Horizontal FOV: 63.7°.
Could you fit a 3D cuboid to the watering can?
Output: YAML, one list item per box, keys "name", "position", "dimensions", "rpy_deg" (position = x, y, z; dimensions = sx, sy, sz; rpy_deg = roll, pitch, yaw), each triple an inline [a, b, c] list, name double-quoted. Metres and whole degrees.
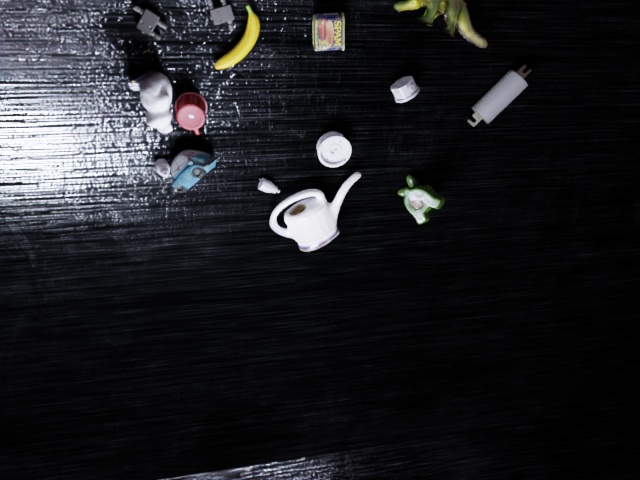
- name: "watering can"
  position: [0.005, -0.088, 1.748]
  dimensions: [0.347, 0.106, 0.220]
  rpy_deg: [-23, 127, 2]

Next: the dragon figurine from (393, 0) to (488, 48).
- name: "dragon figurine"
  position: [0.356, -0.706, 1.430]
  dimensions: [0.409, 0.124, 0.239]
  rpy_deg: [8, 114, -29]

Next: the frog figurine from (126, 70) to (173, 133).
- name: "frog figurine"
  position: [-0.443, -0.378, 1.418]
  dimensions: [0.124, 0.137, 0.158]
  rpy_deg: [-41, 108, -18]
